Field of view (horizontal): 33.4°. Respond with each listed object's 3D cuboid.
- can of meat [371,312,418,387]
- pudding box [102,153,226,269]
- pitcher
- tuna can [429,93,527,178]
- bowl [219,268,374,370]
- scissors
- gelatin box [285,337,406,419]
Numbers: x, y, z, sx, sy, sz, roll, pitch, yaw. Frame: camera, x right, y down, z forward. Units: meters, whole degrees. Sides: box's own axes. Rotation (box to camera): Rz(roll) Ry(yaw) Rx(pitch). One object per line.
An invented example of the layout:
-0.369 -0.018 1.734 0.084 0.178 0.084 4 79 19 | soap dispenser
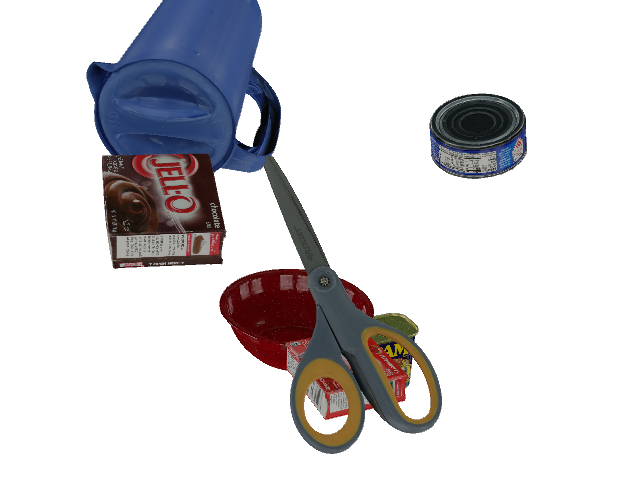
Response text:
0.066 0.145 1.321 0.101 0.084 0.057 -9 28 -25 | can of meat
-0.127 -0.026 0.857 0.090 0.039 0.113 -3 41 -12 | pudding box
-0.120 -0.169 1.067 0.145 0.149 0.242 -9 35 15 | pitcher
0.140 -0.094 0.946 0.086 0.034 0.086 -6 41 5 | tuna can
-0.026 0.090 1.122 0.162 0.055 0.162 3 26 -2 | bowl
-0.009 0.043 0.646 0.096 0.202 0.016 -35 -20 -14 | scissors
0.020 0.108 0.891 0.073 0.030 0.089 -9 26 -21 | gelatin box
